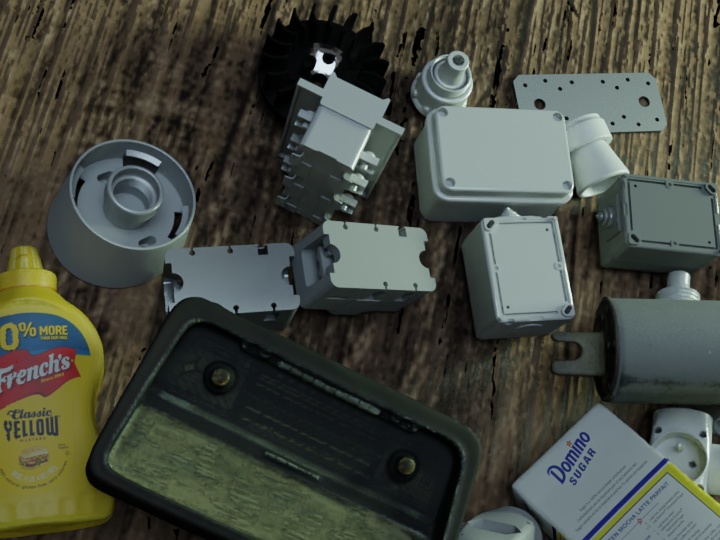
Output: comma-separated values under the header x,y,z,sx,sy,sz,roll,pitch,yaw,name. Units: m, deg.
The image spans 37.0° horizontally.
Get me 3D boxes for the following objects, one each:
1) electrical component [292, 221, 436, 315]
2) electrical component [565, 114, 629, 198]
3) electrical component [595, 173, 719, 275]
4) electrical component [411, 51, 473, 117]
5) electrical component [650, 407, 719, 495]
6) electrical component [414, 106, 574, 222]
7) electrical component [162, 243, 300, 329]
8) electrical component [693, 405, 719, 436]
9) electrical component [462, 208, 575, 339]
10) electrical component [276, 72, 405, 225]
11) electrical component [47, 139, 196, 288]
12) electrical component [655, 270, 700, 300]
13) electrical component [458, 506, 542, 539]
x,y,z,sx,sy,sz,roll,pitch,yaw,name
0.000,0.000,0.780,0.089,0.056,0.050,3,68,-33,electrical component
0.187,-0.093,0.873,0.045,0.045,0.055,-17,75,-18,electrical component
0.228,-0.034,0.852,0.096,0.061,0.061,5,69,-11,electrical component
0.070,-0.151,0.858,0.048,0.062,0.048,4,69,-11,electrical component
0.254,0.146,0.792,0.079,0.044,0.077,3,67,20,electrical component
0.105,-0.083,0.844,0.113,0.057,0.078,0,70,-13,electrical component
-0.093,0.016,0.763,0.089,0.055,0.050,-4,71,-14,electrical component
0.300,0.102,0.830,0.081,0.042,0.063,30,65,-2,electrical component
0.116,0.001,0.813,0.062,0.061,0.096,-2,71,-14,electrical component
-0.023,-0.081,0.779,0.079,0.121,0.063,26,70,-3,electrical component
-0.170,-0.042,0.776,0.099,0.064,0.099,12,59,-21,electrical component
0.248,0.031,0.842,0.048,0.048,0.062,15,63,-7,electrical component
0.074,0.192,0.735,0.079,0.077,0.043,5,102,28,electrical component
